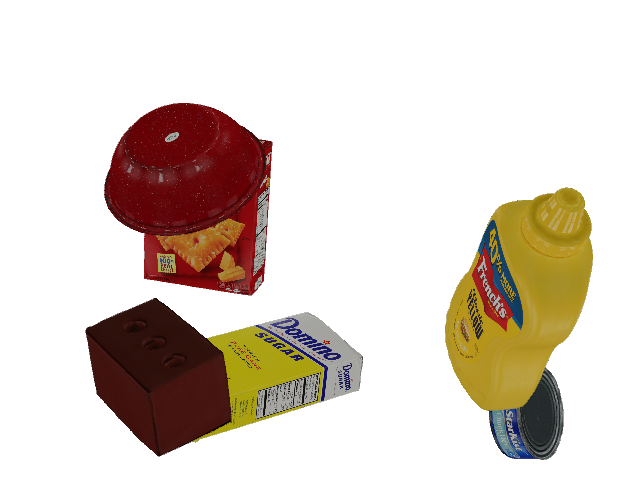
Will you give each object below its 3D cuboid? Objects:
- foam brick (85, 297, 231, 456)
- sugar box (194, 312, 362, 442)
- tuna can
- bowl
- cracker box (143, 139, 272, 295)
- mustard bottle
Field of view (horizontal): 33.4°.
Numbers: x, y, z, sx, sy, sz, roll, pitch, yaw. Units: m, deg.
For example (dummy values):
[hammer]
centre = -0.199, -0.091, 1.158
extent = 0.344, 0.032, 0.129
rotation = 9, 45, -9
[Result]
[foam brick]
centre = -0.097, 0.081, 0.639
extent = 0.052, 0.051, 0.078
rotation = -24, 38, -32
[sugar box]
centre = -0.059, 0.118, 0.961
extent = 0.175, 0.048, 0.093
rotation = -15, 34, -31
[tuna can]
centre = 0.191, 0.160, 0.989
extent = 0.034, 0.086, 0.085
rotation = -9, -6, 38
[bowl]
centre = -0.135, -0.081, 1.015
extent = 0.162, 0.162, 0.055
rotation = 0, -41, 12
[cracker box]
centre = -0.159, -0.040, 1.483
extent = 0.164, 0.214, 0.072
rotation = 9, 23, 11
[mustard bottle]
centre = 0.133, 0.030, 0.702
extent = 0.058, 0.096, 0.192
rotation = -2, -34, -12
